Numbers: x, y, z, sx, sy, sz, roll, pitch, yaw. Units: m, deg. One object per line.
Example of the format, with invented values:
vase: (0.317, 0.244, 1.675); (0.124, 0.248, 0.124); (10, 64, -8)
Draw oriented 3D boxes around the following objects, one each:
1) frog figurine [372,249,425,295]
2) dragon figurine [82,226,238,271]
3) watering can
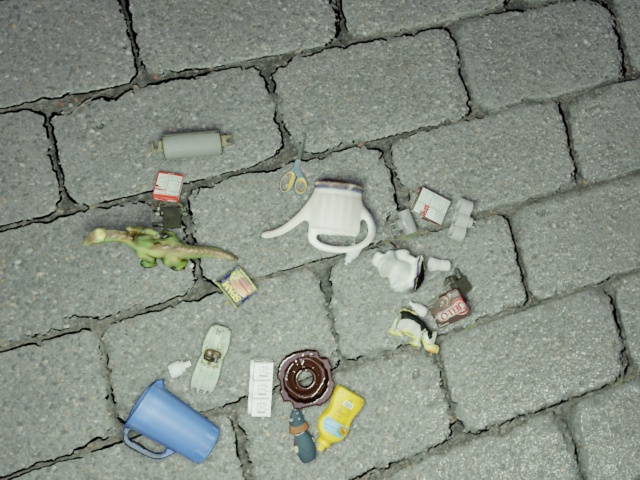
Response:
frog figurine: (0.244, 0.095, 1.614); (0.160, 0.123, 0.137); (9, 93, 27)
dragon figurine: (-0.431, 0.014, 1.421); (0.410, 0.241, 0.123); (4, 81, -8)
watering can: (0.005, -0.079, 1.574); (0.347, 0.103, 0.226); (7, 82, -5)
